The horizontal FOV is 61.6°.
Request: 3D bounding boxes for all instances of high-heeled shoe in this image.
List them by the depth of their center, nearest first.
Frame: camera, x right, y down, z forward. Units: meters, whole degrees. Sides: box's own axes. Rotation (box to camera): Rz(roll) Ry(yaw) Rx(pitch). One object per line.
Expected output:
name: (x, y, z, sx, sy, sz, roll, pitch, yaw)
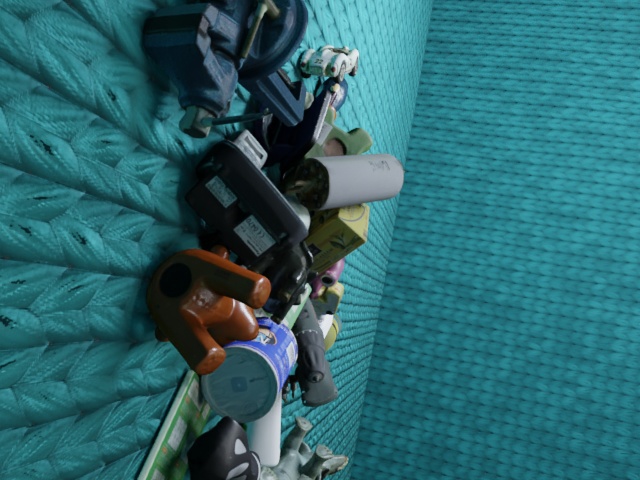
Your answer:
high-heeled shoe: (-0.114, 0.281, 0.731, 0.145, 0.086, 0.248, -62, 166, 2)

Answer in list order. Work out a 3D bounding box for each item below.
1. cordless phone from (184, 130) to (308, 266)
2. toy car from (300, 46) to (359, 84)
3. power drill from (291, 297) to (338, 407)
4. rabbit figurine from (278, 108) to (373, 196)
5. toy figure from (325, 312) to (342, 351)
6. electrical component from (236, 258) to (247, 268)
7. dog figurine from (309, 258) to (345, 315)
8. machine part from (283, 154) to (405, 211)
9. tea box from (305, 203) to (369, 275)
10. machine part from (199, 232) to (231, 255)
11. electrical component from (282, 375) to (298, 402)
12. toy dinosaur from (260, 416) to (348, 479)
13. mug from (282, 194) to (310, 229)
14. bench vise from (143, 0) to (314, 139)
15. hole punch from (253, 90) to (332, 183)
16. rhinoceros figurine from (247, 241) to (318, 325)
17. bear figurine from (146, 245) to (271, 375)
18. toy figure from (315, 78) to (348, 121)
cordless phone: (-0.077, -0.065, 0.666, 0.146, 0.089, 0.184, 49, 19, -15)
toy car: (0.022, -0.326, 0.985, 0.202, 0.074, 0.056, -53, 153, -63)
power drill: (-0.021, 0.218, 0.986, 0.232, 0.086, 0.207, -112, -177, -50)
rabbit figurine: (0.001, -0.133, 0.931, 0.170, 0.121, 0.159, -176, -72, -78)
toy figure: (0.008, 0.207, 1.263, 0.089, 0.082, 0.180, -53, 172, 18)
electrical component: (-0.111, 0.055, 0.807, 0.094, 0.021, 0.063, -36, 134, -72)
dog figurine: (0.008, 0.021, 1.106, 0.191, 0.109, 0.219, 82, 19, -48)
machine part: (0.047, -0.090, 0.810, 0.243, 0.079, 0.079, -11, 113, -42)
tea box: (-0.002, -0.003, 0.891, 0.169, 0.068, 0.098, -38, -155, 30)
machine part: (-0.113, -0.026, 0.710, 0.139, 0.039, 0.084, -64, 164, -55)
electrical component: (-0.071, 0.279, 1.076, 0.102, 0.045, 0.078, 30, 71, -76)
toy dinosaur: (-0.079, 0.485, 1.039, 0.405, 0.131, 0.192, -16, 135, -62)
mug: (-0.065, -0.023, 0.796, 0.080, 0.109, 0.107, 56, -3, -3)
bench vise: (-0.070, -0.187, 0.579, 0.240, 0.129, 0.223, 36, 53, -61)
hole punch: (-0.054, -0.171, 0.788, 0.116, 0.092, 0.142, -39, -146, 57)
rhinoceros figurine: (-0.054, 0.057, 0.781, 0.112, 0.073, 0.190, -53, 171, -24)
bear figurine: (-0.112, 0.088, 0.617, 0.120, 0.132, 0.195, -53, 155, -13)
toy figure: (0.011, -0.251, 1.032, 0.064, 0.058, 0.154, 72, 35, -52)
